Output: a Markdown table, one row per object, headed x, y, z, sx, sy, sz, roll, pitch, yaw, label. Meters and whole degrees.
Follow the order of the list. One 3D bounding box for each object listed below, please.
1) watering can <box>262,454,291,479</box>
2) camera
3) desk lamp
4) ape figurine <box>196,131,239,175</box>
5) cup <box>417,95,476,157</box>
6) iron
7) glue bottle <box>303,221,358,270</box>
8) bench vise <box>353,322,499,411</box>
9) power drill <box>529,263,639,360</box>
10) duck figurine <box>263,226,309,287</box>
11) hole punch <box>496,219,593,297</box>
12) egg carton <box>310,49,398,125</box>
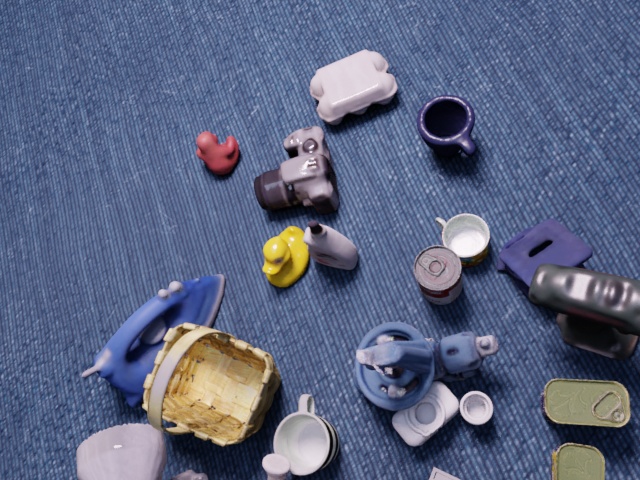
| x | y | z | sx | sy | sz | roll | pitch | yaw | label |
| --- | --- | --- | --- | --- | --- | --- | --- | --- | --- |
| -0.090 | 0.380 | 0.775 | 0.100 | 0.194 | 0.173 | -2 | 71 | 14 | watering can |
| -0.047 | -0.115 | 0.987 | 0.136 | 0.101 | 0.143 | -14 | 68 | 10 | camera |
| -0.236 | 0.371 | 0.806 | 0.118 | 0.214 | 0.203 | -29 | 67 | 4 | desk lamp |
| -0.194 | -0.166 | 1.049 | 0.077 | 0.092 | 0.076 | -1 | 71 | 15 | ape figurine |
| 0.216 | -0.168 | 0.941 | 0.091 | 0.095 | 0.117 | -36 | 66 | 1 | cup |
| -0.268 | 0.140 | 0.934 | 0.118 | 0.142 | 0.258 | 36 | 83 | 23 | iron |
| 0.008 | 0.003 | 0.892 | 0.078 | 0.173 | 0.037 | 9 | 74 | 18 | glue bottle |
| 0.130 | 0.151 | 0.784 | 0.207 | 0.220 | 0.121 | -31 | 66 | 3 | bench vise |
| 0.387 | 0.097 | 0.741 | 0.229 | 0.209 | 0.076 | 16 | 76 | 19 | power drill |
| -0.063 | 0.020 | 0.953 | 0.077 | 0.086 | 0.105 | 19 | 77 | 20 | duck figurine |
| 0.327 | 0.026 | 0.846 | 0.108 | 0.091 | 0.101 | -35 | 66 | 1 | hole punch |
| 0.059 | -0.275 | 1.033 | 0.150 | 0.069 | 0.107 | -22 | 67 | 6 | egg carton |
